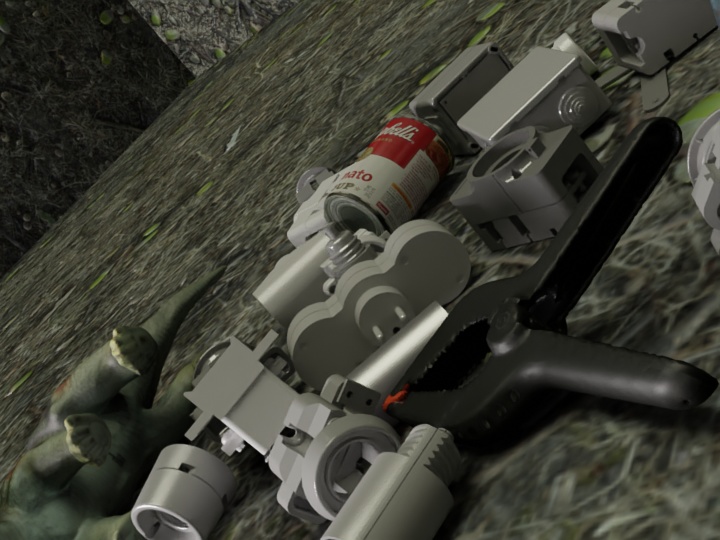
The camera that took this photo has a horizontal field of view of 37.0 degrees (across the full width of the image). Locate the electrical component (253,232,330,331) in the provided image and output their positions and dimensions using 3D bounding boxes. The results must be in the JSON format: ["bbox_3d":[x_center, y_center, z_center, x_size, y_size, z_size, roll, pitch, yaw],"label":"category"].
[{"bbox_3d":[-0.050,0.007,0.899,0.077,0.044,0.079,-43,18,-5],"label":"electrical component"}]

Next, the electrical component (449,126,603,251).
[{"bbox_3d":[0.108,-0.055,0.700,0.089,0.055,0.050,-14,32,55],"label":"electrical component"}]

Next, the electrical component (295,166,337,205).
[{"bbox_3d":[-0.037,-0.075,1.069,0.066,0.048,0.055,-40,25,3],"label":"electrical component"}]

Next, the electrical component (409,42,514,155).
[{"bbox_3d":[0.091,-0.144,0.939,0.096,0.061,0.061,-45,18,-12],"label":"electrical component"}]

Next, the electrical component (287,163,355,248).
[{"bbox_3d":[-0.020,-0.046,0.953,0.056,0.050,0.089,-25,23,40],"label":"electrical component"}]

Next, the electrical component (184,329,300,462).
[{"bbox_3d":[-0.070,0.081,0.682,0.078,0.063,0.121,-51,1,-9],"label":"electrical component"}]

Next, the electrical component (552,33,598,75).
[{"bbox_3d":[0.163,-0.162,0.873,0.046,0.040,0.040,-42,17,17],"label":"electrical component"}]

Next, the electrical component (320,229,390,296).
[{"bbox_3d":[0.002,-0.003,0.816,0.066,0.048,0.055,-43,10,-6],"label":"electrical component"}]

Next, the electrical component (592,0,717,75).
[{"bbox_3d":[0.223,-0.191,0.787,0.089,0.050,0.055,-37,20,2],"label":"electrical component"}]

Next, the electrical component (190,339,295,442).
[{"bbox_3d":[-0.089,0.083,0.780,0.078,0.058,0.057,-44,21,-9],"label":"electrical component"}]

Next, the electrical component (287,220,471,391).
[{"bbox_3d":[0.014,0.027,0.705,0.138,0.052,0.073,-40,18,2],"label":"electrical component"}]

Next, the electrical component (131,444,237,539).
[{"bbox_3d":[-0.113,0.146,0.683,0.055,0.055,0.047,-26,26,40],"label":"electrical component"}]

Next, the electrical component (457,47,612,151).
[{"bbox_3d":[0.130,-0.117,0.806,0.100,0.048,0.099,-43,19,3],"label":"electrical component"}]

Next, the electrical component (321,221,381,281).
[{"bbox_3d":[0.000,0.000,0.764,0.040,0.078,0.040,-36,10,7],"label":"electrical component"}]

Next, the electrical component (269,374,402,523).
[{"bbox_3d":[-0.010,0.099,0.568,0.078,0.058,0.057,-66,24,-3],"label":"electrical component"}]

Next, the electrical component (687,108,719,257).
[{"bbox_3d":[0.187,-0.048,0.506,0.057,0.058,0.078,-79,2,-65],"label":"electrical component"}]

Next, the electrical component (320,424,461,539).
[{"bbox_3d":[0.021,0.108,0.512,0.043,0.043,0.081,-16,30,54],"label":"electrical component"}]
